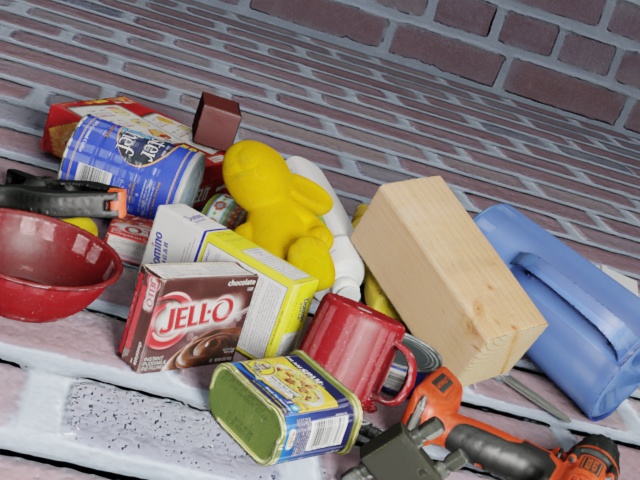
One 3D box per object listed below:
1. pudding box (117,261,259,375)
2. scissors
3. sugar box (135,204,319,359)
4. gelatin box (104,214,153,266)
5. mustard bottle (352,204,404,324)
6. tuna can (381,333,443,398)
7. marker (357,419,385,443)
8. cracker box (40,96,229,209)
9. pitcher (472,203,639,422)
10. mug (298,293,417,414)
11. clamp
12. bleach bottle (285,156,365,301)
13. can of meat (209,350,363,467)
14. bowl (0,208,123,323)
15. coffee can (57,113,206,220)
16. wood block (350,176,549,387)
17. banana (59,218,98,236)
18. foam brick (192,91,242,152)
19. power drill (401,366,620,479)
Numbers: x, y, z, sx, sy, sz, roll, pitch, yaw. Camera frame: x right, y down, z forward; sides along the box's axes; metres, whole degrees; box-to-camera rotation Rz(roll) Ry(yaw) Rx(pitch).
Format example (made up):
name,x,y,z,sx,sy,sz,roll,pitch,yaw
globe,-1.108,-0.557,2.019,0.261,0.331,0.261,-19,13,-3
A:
name,x,y,z,sx,sy,sz,roll,pitch,yaw
pudding box,-0.115,0.066,0.935,0.039,0.090,0.113,32,22,36
scissors,0.196,0.137,1.159,0.202,0.016,0.096,28,20,25
sugar box,-0.092,0.041,1.023,0.176,0.093,0.048,30,20,29
gelatin box,-0.184,0.003,1.143,0.089,0.030,0.073,16,19,-9
mustard bottle,0.079,0.018,1.254,0.096,0.058,0.192,-7,38,-15
tuna can,0.076,0.121,1.055,0.086,0.034,0.086,17,18,-6
marker,0.024,0.158,0.920,0.121,0.020,0.020,26,19,18
cracker box,-0.222,-0.112,1.374,0.214,0.072,0.164,26,20,17
pitcher,0.250,0.065,1.146,0.144,0.149,0.243,-18,50,-41
mug,0.034,0.103,0.951,0.117,0.081,0.093,26,3,33
clamp,-0.289,-0.048,1.107,0.210,0.036,0.164,4,13,14
bleach bottle,-0.008,0.002,1.245,0.068,0.103,0.251,29,20,-31
can of meat,-0.031,0.136,0.869,0.083,0.057,0.102,-1,27,-42
bowl,-0.260,0.029,0.951,0.162,0.055,0.162,17,18,-6
coffee can,-0.214,-0.073,1.216,0.140,0.103,0.102,20,18,2
wood block,0.130,0.040,1.115,0.090,0.091,0.206,-11,55,-36
banana,-0.286,-0.003,1.057,0.070,0.037,0.197,4,5,34
foam brick,-0.135,-0.153,1.382,0.051,0.053,0.078,16,17,-13
power drill,0.173,0.179,0.946,0.188,0.057,0.184,24,14,18
